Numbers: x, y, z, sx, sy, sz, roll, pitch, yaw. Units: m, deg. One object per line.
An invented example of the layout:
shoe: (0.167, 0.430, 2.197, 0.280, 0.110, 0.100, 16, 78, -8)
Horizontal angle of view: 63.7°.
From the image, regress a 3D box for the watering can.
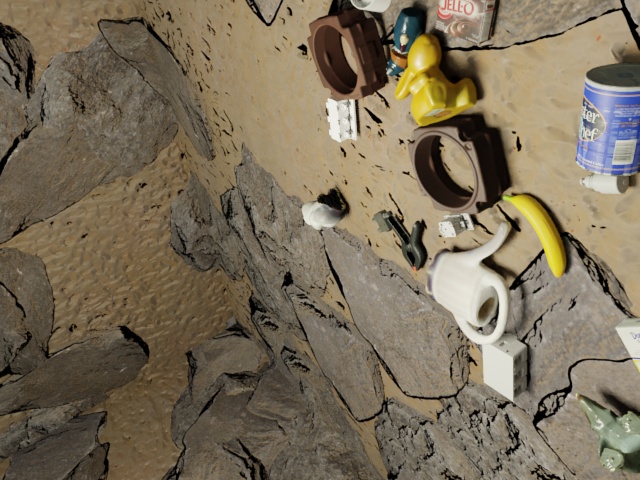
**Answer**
watering can: (0.356, 0.083, 1.215, 0.105, 0.341, 0.227, -20, 30, -30)

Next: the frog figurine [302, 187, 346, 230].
frog figurine: (0.005, -0.083, 1.655, 0.122, 0.140, 0.156, 35, -45, -9)
